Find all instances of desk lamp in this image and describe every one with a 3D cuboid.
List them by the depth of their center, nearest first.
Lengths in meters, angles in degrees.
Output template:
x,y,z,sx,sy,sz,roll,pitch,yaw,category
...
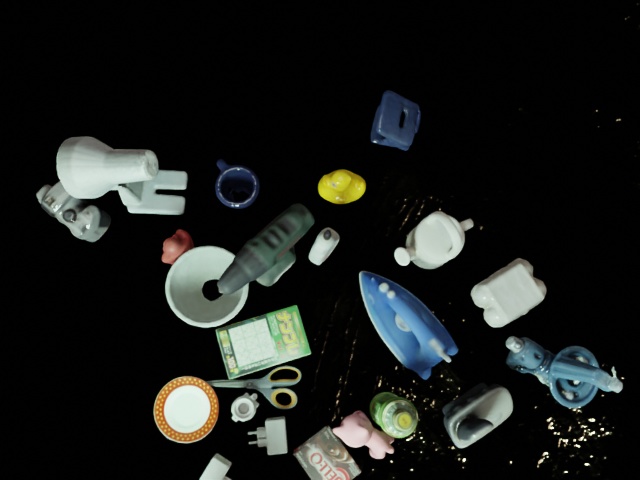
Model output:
x,y,z,sx,sy,sz,roll,pitch,yaw,category
-0.389,-0.130,1.152,0.203,0.213,0.118,2,79,-2,desk lamp

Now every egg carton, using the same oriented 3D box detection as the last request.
x,y,z,sx,sy,sz,roll,pitch,yaw,category
0.401,0.114,1.216,0.150,0.069,0.107,-32,82,-8,egg carton

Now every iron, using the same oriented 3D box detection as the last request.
x,y,z,sx,sy,sz,roll,pitch,yaw,category
0.171,0.156,1.161,0.119,0.141,0.258,-40,83,-9,iron

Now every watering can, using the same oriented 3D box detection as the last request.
x,y,z,sx,sy,sz,roll,pitch,yaw,category
0.236,0.002,1.166,0.101,0.194,0.173,41,80,5,watering can

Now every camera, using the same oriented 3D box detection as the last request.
x,y,z,sx,sy,sz,roll,pitch,yaw,category
-0.497,-0.091,1.197,0.143,0.101,0.137,40,80,5,camera

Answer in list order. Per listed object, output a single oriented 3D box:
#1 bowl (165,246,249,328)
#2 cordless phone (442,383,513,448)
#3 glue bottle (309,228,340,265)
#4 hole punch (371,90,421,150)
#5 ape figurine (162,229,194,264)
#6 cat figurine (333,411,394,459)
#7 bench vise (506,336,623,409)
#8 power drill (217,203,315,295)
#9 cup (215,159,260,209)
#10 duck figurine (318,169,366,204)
x,y,z,sx,sy,sz,roll,pitch,yaw,category
-0.229,0.099,1.187,0.167,0.074,0.167,1,79,-2,bowl
0.322,0.345,1.109,0.147,0.185,0.094,-34,82,-8,cordless phone
0.011,0.004,1.166,0.037,0.173,0.078,35,80,5,glue bottle
0.171,-0.265,1.266,0.101,0.091,0.109,13,79,0,hole punch
-0.299,0.017,1.190,0.078,0.092,0.076,-41,83,-9,ape figurine
0.089,0.384,1.125,0.127,0.117,0.067,30,79,3,cat figurine
0.468,0.260,1.115,0.207,0.219,0.121,11,79,0,bench vise
-0.104,0.031,1.137,0.075,0.208,0.230,42,80,6,power drill
-0.179,-0.113,1.219,0.092,0.095,0.117,-36,83,-8,cup
0.049,-0.123,1.236,0.104,0.086,0.077,1,79,-2,duck figurine
